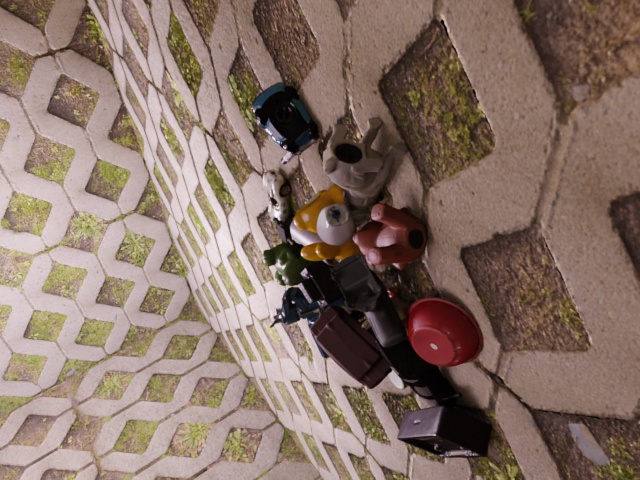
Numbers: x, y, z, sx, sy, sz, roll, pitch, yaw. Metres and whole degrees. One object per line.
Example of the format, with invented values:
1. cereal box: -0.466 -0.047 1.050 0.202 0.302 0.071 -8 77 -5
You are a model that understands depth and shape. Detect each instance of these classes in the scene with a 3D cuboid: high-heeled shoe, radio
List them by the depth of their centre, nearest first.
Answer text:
1. high-heeled shoe: 0.207 0.293 1.191 0.249 0.086 0.145 37 157 -2
2. radio: 0.279 0.437 1.217 0.131 0.073 0.229 24 156 -4

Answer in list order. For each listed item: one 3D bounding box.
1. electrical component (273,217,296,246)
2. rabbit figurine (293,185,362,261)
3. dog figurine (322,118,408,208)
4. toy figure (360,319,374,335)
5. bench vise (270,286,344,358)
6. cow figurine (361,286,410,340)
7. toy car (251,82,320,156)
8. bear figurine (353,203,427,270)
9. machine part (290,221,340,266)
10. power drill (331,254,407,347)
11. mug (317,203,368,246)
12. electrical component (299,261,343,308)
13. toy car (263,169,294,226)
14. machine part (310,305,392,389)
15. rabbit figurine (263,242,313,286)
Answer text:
1. electrical component: -0.100 -0.023 1.505 0.094 0.021 0.063 41 152 40
2. rabbit figurine: 0.031 -0.019 1.227 0.173 0.162 0.122 49 149 -17
3. dog figurine: 0.060 -0.112 1.008 0.121 0.172 0.190 62 153 29
4. toy figure: 0.113 0.246 1.434 0.064 0.058 0.154 41 153 3
5. bench vise: -0.009 0.238 1.502 0.129 0.224 0.240 -110 -3 -76
6. cow figurine: 0.161 0.177 1.235 0.195 0.085 0.127 35 140 44
7. toy car: -0.073 -0.266 1.212 0.161 0.109 0.103 50 180 -2
8. bear figurine: 0.117 -0.006 1.067 0.196 0.132 0.120 3 86 60
9. machine part: -0.003 -0.004 1.375 0.243 0.079 0.079 38 148 47
10. power drill: 0.090 0.101 1.098 0.232 0.086 0.207 64 -178 27
11. mug: 0.047 -0.039 1.114 0.107 0.110 0.081 83 176 -79
12. electrical component: 0.015 0.108 1.391 0.115 0.134 0.058 56 157 9
13. toy car: -0.118 -0.109 1.524 0.074 0.056 0.201 42 150 38
14. machine part: 0.080 0.249 1.260 0.202 0.087 0.201 41 -178 16
15. rabbit figurine: -0.065 0.077 1.502 0.170 0.159 0.121 -123 11 -67
